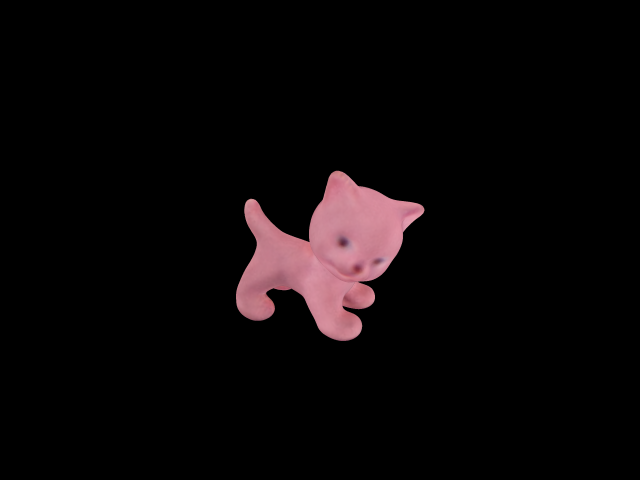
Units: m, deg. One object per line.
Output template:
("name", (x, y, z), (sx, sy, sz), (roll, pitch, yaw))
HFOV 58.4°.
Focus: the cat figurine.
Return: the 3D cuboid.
("cat figurine", (0.004, 0.001, 0.400), (0.127, 0.118, 0.067), (9, 30, 17))
